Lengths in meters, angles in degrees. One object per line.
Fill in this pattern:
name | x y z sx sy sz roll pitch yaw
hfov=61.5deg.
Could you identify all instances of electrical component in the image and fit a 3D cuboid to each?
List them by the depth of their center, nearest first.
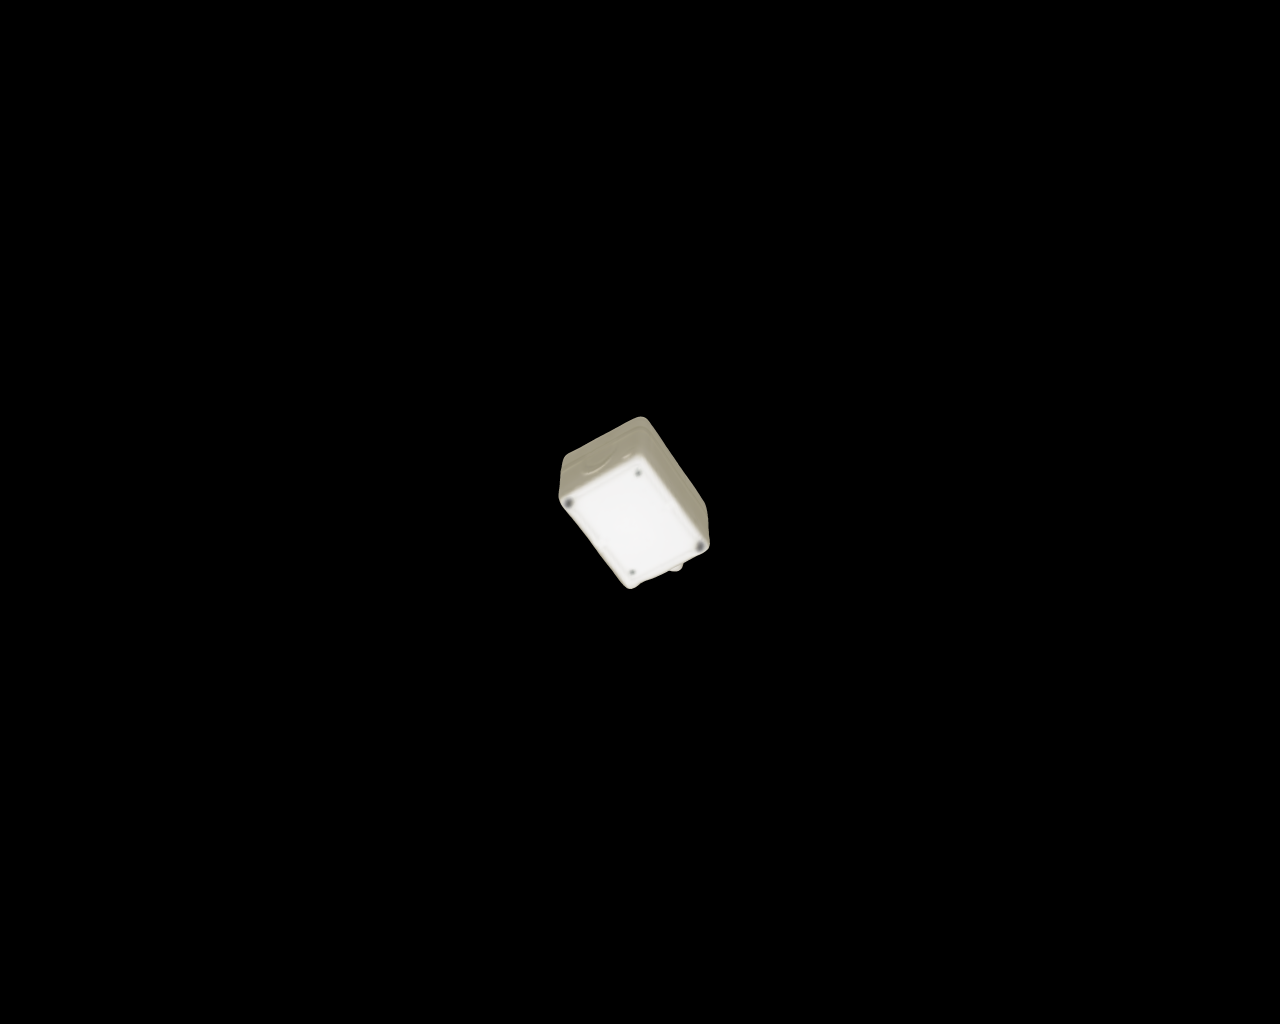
electrical component | 0.001 -0.003 0.650 0.061 0.096 0.061 -28 28 16
